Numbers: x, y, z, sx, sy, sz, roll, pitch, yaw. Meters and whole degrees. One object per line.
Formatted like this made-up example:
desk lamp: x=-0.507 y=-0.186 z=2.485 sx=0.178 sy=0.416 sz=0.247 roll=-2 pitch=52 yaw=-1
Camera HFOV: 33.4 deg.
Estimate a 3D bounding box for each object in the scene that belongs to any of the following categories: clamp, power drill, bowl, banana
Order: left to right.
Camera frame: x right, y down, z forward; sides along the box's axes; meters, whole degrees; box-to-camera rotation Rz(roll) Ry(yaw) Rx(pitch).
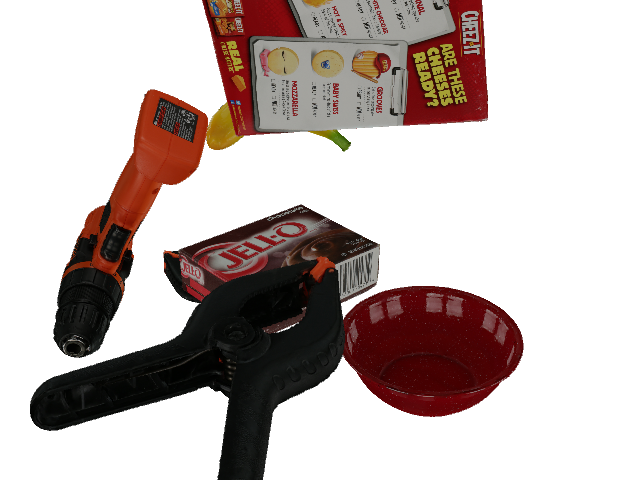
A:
power drill: x=-0.160 y=-0.016 z=0.870 sx=0.057 sy=0.188 sz=0.184 roll=25 pitch=30 yaw=-18
clamp: x=-0.102 y=0.057 z=1.220 sx=0.210 sy=0.036 sz=0.164 roll=15 pitch=28 yaw=23
clamp: x=-0.036 y=0.065 z=0.505 sx=0.120 sy=0.039 sz=0.171 roll=33 pitch=48 yaw=29
banana: x=-0.047 y=-0.122 z=1.063 sx=0.197 sy=0.070 sz=0.037 roll=-7 pitch=-39 yaw=-46
bowl: x=0.096 y=0.106 z=0.947 sx=0.162 sy=0.055 sz=0.162 roll=0 pitch=32 yaw=0

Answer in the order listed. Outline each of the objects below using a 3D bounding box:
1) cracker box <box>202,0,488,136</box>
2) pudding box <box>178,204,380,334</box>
cracker box: x=0.022 y=-0.173 z=0.855 sx=0.214 sy=0.164 sz=0.072 roll=-3 pitch=42 yaw=9
pudding box: x=-0.028 y=0.019 z=0.746 sx=0.113 sy=0.039 sz=0.090 roll=-20 pitch=33 yaw=-35
